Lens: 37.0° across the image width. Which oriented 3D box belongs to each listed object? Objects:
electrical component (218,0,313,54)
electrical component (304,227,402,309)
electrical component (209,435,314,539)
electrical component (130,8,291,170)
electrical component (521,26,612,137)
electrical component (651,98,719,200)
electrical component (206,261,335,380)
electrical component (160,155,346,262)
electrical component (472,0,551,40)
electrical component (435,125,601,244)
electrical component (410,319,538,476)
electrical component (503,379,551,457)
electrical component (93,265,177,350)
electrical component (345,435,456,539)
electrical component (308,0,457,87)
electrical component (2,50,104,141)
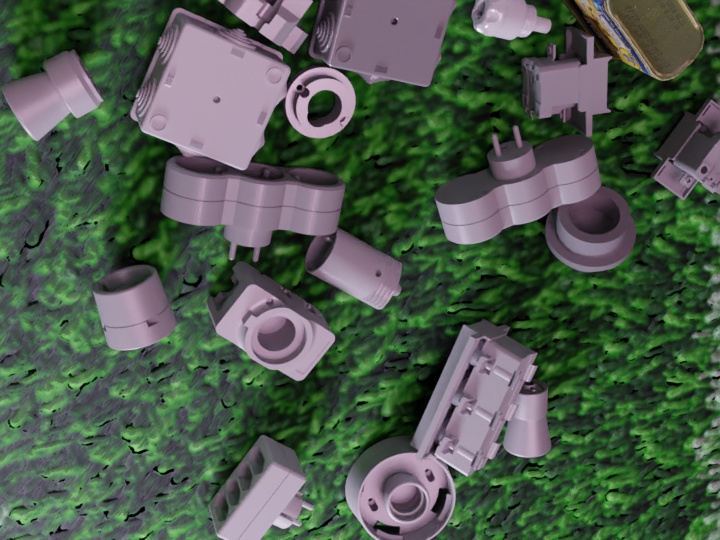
[{"bbox_3d":[-0.062,-0.199,0.756,0.078,0.058,0.057,32,104,-27],"label":"electrical component"},{"bbox_3d":[0.000,0.000,0.874,0.081,0.043,0.043,29,102,-27],"label":"electrical component"},{"bbox_3d":[-0.075,0.201,0.938,0.076,0.047,0.083,32,100,-27],"label":"electrical component"},{"bbox_3d":[-0.107,-0.129,0.777,0.100,0.048,0.099,20,105,-24],"label":"electrical component"},{"bbox_3d":[0.163,-0.149,0.861,0.064,0.042,0.081,-10,115,-10],"label":"electrical component"},{"bbox_3d":[0.292,-0.098,0.913,0.042,0.063,0.081,29,102,-26],"label":"electrical component"},{"bbox_3d":[-0.071,0.043,0.863,0.089,0.055,0.050,34,100,-28],"label":"electrical component"},{"bbox_3d":[-0.084,-0.041,0.823,0.138,0.052,0.073,4,112,-20],"label":"electrical component"},{"bbox_3d":[0.119,-0.194,0.830,0.061,0.035,0.035,7,111,-24],"label":"electrical component"},{"bbox_3d":[0.125,-0.081,0.873,0.138,0.052,0.073,-22,118,-7],"label":"electrical component"},{"bbox_3d":[0.101,0.113,0.939,0.079,0.063,0.121,-9,125,-60],"label":"electrical component"},{"bbox_3d":[0.154,0.133,0.987,0.044,0.044,0.065,-7,111,-15],"label":"electrical component"},{"bbox_3d":[-0.174,0.027,0.824,0.055,0.055,0.047,-18,114,-10],"label":"electrical component"},{"bbox_3d":[0.038,0.200,0.979,0.099,0.064,0.099,-2,102,-10],"label":"electrical component"},{"bbox_3d":[0.018,-0.187,0.792,0.100,0.048,0.099,8,110,-22],"label":"electrical component"},{"bbox_3d":[-0.213,-0.122,0.748,0.055,0.045,0.045,-30,119,-4],"label":"electrical component"}]
